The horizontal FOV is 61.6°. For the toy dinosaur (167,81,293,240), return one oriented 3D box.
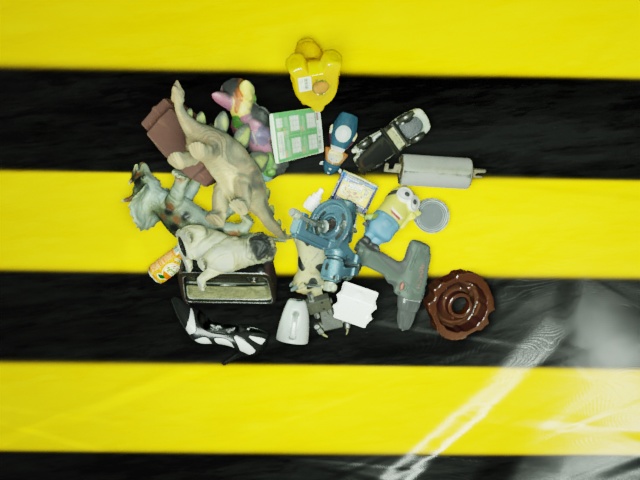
[{"bbox_3d":[-0.169,-0.127,1.105,0.105,0.198,0.470,-6,133,25],"label":"toy dinosaur"}]

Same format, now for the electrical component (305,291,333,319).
[{"bbox_3d":[-0.001,0.156,1.320,0.063,0.021,0.093,-17,131,0],"label":"electrical component"}]

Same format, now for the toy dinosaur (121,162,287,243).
[{"bbox_3d":[-0.295,-0.045,1.293,0.404,0.131,0.192,37,109,-11],"label":"toy dinosaur"}]

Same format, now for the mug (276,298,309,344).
[{"bbox_3d":[-0.065,0.201,1.341,0.081,0.109,0.107,7,87,5],"label":"mug"}]

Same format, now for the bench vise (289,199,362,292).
[{"bbox_3d":[0.006,-0.002,1.197,0.129,0.240,0.223,17,84,40],"label":"bench vise"}]

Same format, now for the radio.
[{"bbox_3d":[-0.222,0.092,1.302,0.230,0.073,0.131,0,140,-2],"label":"radio"}]

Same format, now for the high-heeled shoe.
[{"bbox_3d":[-0.248,0.206,1.350,0.145,0.086,0.248,-38,101,1],"label":"high-heeled shoe"}]

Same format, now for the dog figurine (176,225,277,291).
[{"bbox_3d":[-0.214,0.008,1.228,0.190,0.121,0.172,-23,68,-30],"label":"dog figurine"}]

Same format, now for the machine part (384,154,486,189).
[{"bbox_3d":[0.276,-0.164,1.296,0.243,0.079,0.079,2,99,-1],"label":"machine part"}]

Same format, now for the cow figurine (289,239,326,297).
[{"bbox_3d":[-0.022,0.054,1.324,0.127,0.085,0.194,-11,102,-5],"label":"cow figurine"}]

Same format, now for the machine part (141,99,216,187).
[{"bbox_3d":[-0.292,-0.218,1.216,0.201,0.201,0.087,44,99,-7],"label":"machine part"}]

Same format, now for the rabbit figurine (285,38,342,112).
[{"bbox_3d":[-0.011,-0.386,1.228,0.122,0.173,0.162,-18,144,3],"label":"rabbit figurine"}]

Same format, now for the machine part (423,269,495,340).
[{"bbox_3d":[0.347,0.160,1.351,0.179,0.056,0.179,-2,103,-9],"label":"machine part"}]

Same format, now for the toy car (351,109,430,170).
[{"bbox_3d":[0.170,-0.240,1.293,0.202,0.056,0.073,-32,104,6],"label":"toy car"}]

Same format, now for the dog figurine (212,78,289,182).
[{"bbox_3d":[-0.155,-0.253,1.197,0.108,0.219,0.191,-19,61,8],"label":"dog figurine"}]

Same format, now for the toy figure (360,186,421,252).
[{"bbox_3d":[0.163,-0.055,1.287,0.180,0.089,0.082,-50,127,-10],"label":"toy figure"}]

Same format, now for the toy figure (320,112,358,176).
[{"bbox_3d":[0.044,-0.229,1.293,0.064,0.058,0.154,24,101,24],"label":"toy figure"}]

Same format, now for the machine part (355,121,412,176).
[{"bbox_3d":[0.140,-0.209,1.252,0.139,0.039,0.084,-42,111,6],"label":"machine part"}]

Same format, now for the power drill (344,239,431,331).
[{"bbox_3d":[0.166,0.097,1.336,0.207,0.086,0.232,19,100,1],"label":"power drill"}]

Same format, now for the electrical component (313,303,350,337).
[{"bbox_3d":[0.033,0.203,1.368,0.102,0.045,0.078,-6,101,0],"label":"electrical component"}]
